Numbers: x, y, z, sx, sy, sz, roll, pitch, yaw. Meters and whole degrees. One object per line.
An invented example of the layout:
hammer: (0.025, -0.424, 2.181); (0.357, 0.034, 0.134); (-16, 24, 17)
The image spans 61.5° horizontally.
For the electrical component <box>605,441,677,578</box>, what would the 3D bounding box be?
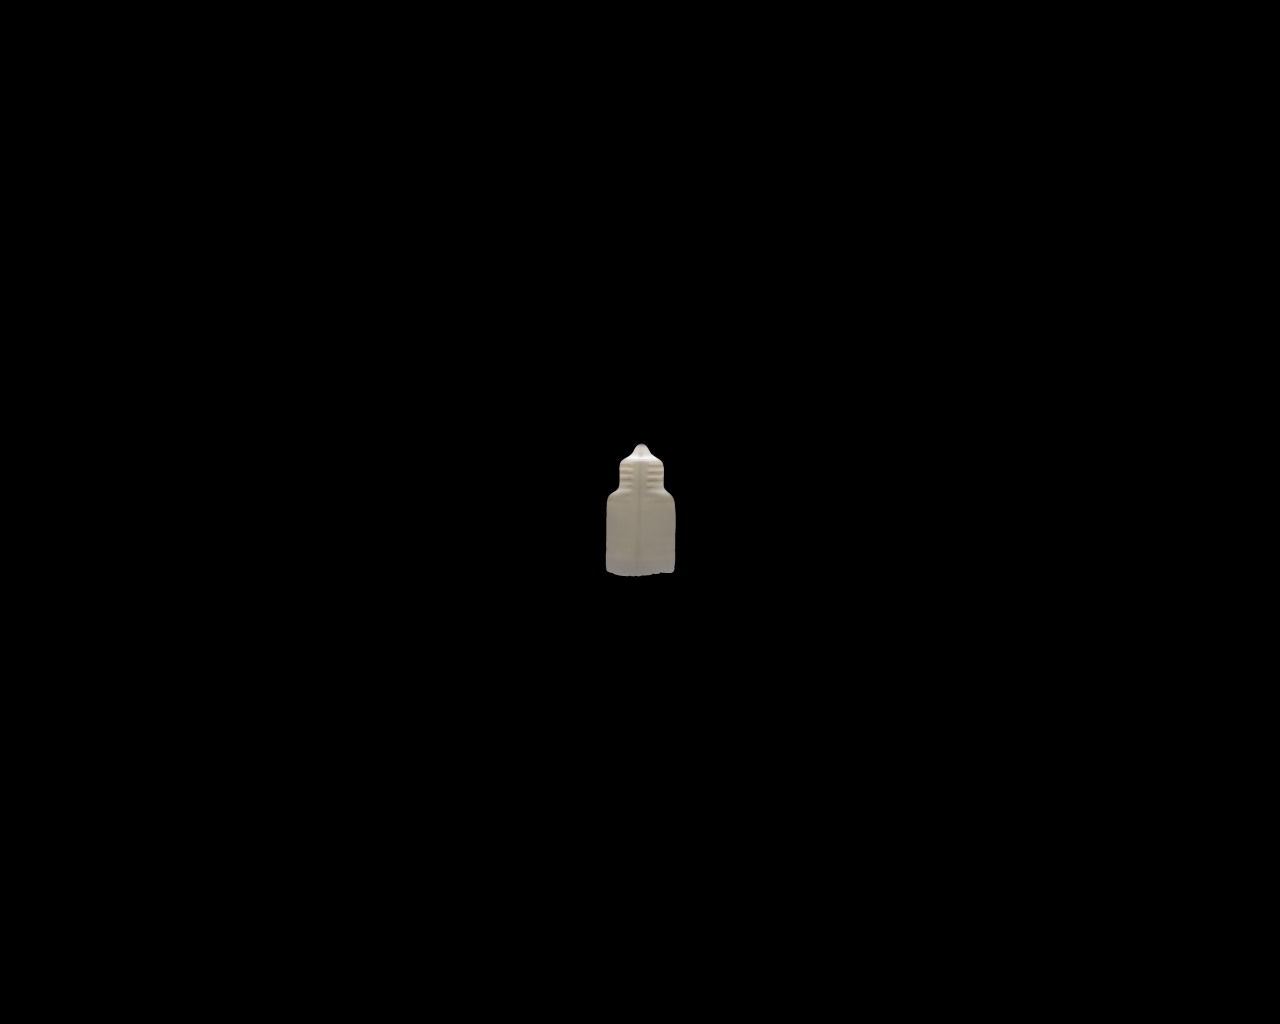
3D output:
electrical component: (0.001, -0.003, 0.650); (0.043, 0.081, 0.043); (0, 4, 0)
